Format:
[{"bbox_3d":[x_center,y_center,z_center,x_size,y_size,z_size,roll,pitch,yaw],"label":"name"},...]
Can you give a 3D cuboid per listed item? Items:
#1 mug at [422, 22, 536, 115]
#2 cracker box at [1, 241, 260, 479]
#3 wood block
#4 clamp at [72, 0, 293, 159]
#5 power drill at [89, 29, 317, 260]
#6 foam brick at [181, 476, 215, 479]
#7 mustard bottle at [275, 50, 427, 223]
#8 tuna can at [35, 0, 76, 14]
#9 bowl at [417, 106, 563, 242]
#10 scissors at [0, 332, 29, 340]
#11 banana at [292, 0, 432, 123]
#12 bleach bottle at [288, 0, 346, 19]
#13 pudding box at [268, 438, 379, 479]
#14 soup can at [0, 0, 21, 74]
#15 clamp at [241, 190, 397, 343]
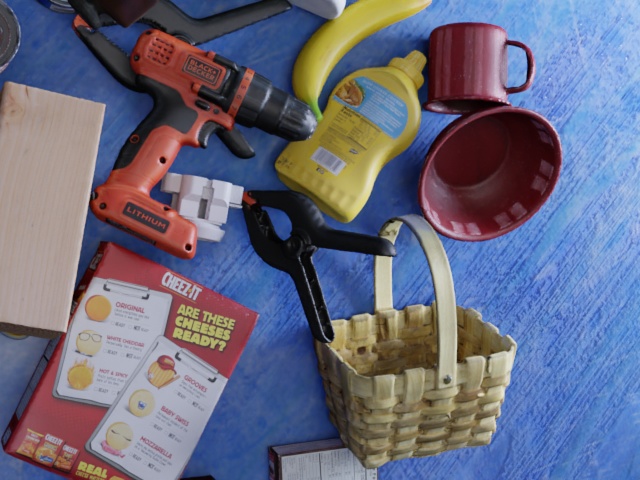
[{"bbox_3d":[0.164,-0.178,1.105,0.117,0.093,0.081,0,86,25],"label":"mug"},{"bbox_3d":[-0.180,0.130,1.014,0.164,0.072,0.213,28,82,-20],"label":"cracker box"},{"bbox_3d":[-0.259,-0.022,0.949,0.090,0.090,0.206,11,77,-20],"label":"wood block"},{"bbox_3d":[-0.136,-0.171,1.034,0.209,0.036,0.164,7,90,-18],"label":"clamp"},{"bbox_3d":[-0.114,-0.080,0.983,0.184,0.057,0.187,24,78,-6],"label":"power drill"},{"bbox_3d":[-0.120,0.265,1.037,0.051,0.078,0.053,-2,93,-18],"label":"foam brick"},{"bbox_3d":[0.046,-0.117,1.083,0.096,0.058,0.191,35,79,15],"label":"mustard bottle"},{"bbox_3d":[-0.235,-0.257,0.996,0.086,0.034,0.086,-1,93,-20],"label":"tuna can"},{"bbox_3d":[0.169,-0.079,1.117,0.162,0.055,0.162,-10,126,-13],"label":"bowl"},{"bbox_3d":[-0.302,-0.005,0.994,0.096,0.016,0.202,-25,99,-19],"label":"scissors"},{"bbox_3d":[0.031,-0.201,1.085,0.069,0.037,0.197,39,73,7],"label":"banana"},{"bbox_3d":[0.025,-0.354,1.064,0.102,0.068,0.251,25,82,0],"label":"bleach bottle"},{"bbox_3d":[0.005,0.254,1.103,0.113,0.039,0.090,-3,93,-21],"label":"pudding box"},{"bbox_3d":[-0.302,-0.176,0.940,0.068,0.102,0.068,-1,93,-20],"label":"soup can"},{"bbox_3d":[-0.007,0.001,1.035,0.120,0.039,0.171,-44,73,14],"label":"clamp"}]
